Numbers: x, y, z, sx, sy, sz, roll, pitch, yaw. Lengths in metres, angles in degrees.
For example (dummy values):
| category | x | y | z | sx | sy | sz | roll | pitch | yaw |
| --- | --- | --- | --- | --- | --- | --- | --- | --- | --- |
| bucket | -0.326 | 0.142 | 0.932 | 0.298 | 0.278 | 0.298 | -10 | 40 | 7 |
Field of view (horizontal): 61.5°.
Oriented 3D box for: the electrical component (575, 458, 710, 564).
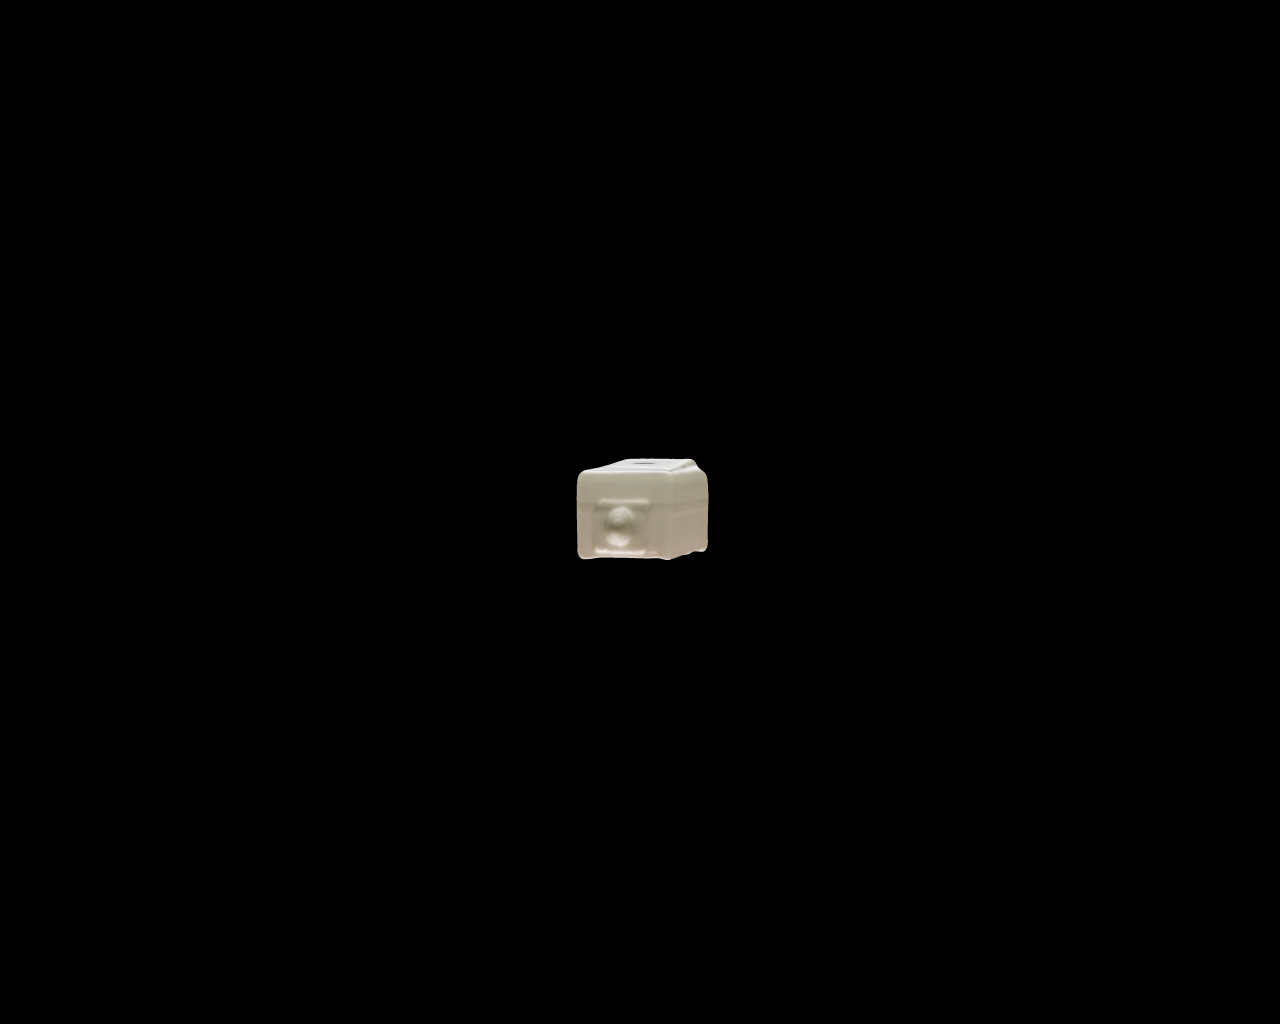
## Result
| category | x | y | z | sx | sy | sz | roll | pitch | yaw |
| --- | --- | --- | --- | --- | --- | --- | --- | --- | --- |
| electrical component | 0.001 | -0.003 | 0.650 | 0.062 | 0.061 | 0.096 | 1 | 3 | 20 |
